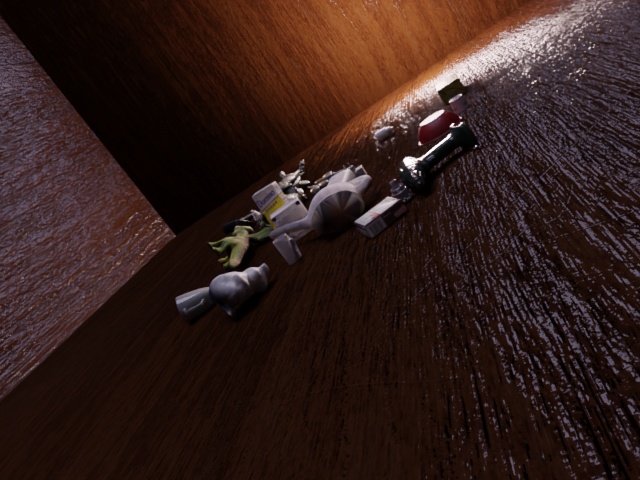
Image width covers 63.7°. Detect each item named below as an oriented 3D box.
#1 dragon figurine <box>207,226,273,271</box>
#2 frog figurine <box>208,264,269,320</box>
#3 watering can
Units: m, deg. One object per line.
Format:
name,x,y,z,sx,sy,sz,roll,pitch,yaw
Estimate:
dragon figurine,-0.258,0.010,1.830,0.245,0.120,0.413,-31,21,-17
frog figurine,-0.204,0.112,1.325,0.161,0.123,0.136,-51,-2,-14
watering can,0.004,-0.073,1.454,0.347,0.103,0.227,-33,15,5
